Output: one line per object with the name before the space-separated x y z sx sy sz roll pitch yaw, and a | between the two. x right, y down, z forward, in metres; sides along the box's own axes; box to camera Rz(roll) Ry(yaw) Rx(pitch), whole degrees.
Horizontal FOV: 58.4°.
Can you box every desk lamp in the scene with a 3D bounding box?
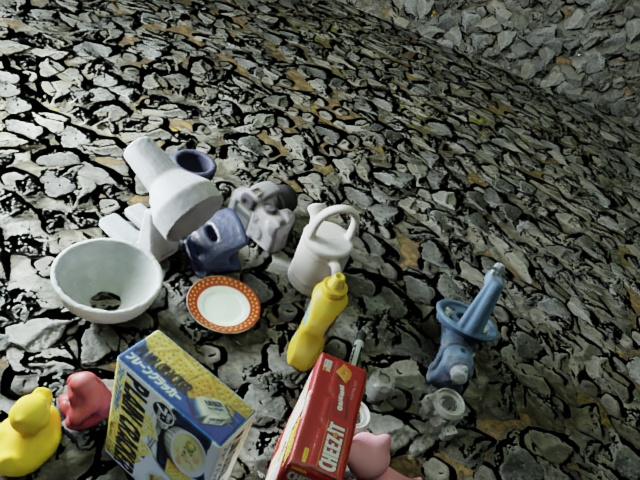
desk lamp | -0.279 -0.058 0.992 0.203 0.213 0.118 37 41 17

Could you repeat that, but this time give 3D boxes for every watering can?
watering can | 0.008 0.004 1.078 0.101 0.194 0.172 -15 52 -38

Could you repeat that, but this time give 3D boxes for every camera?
camera | -0.096 -0.066 1.182 0.143 0.101 0.137 40 42 21

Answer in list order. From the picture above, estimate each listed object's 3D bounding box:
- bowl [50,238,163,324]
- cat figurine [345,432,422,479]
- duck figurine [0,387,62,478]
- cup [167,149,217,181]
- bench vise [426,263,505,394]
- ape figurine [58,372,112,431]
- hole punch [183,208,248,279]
bowl | -0.339 0.077 0.917 0.168 0.074 0.167 14 39 -11
cat figurine | 0.083 0.322 0.807 0.127 0.117 0.067 29 39 7
duck figurine | -0.365 0.233 0.714 0.077 0.086 0.104 19 39 -5
cup | -0.276 -0.127 1.168 0.118 0.095 0.091 15 39 -10
bench vise | 0.275 0.158 1.010 0.122 0.219 0.207 13 40 -12
ape figurine | -0.315 0.207 0.765 0.076 0.092 0.078 15 39 -9
hole punch | -0.195 0.003 1.062 0.101 0.091 0.108 -6 47 -32
